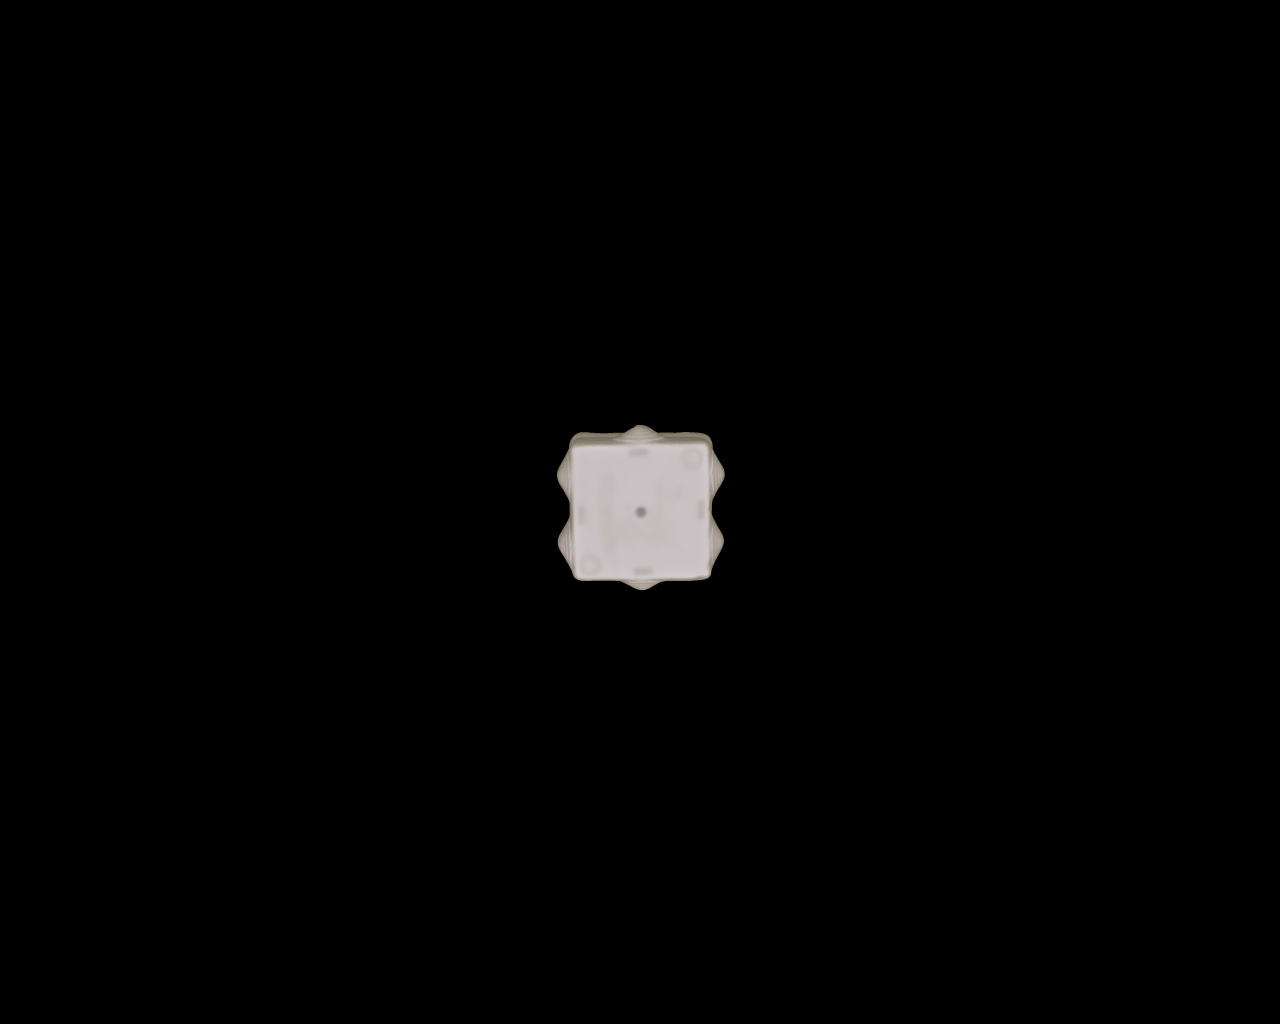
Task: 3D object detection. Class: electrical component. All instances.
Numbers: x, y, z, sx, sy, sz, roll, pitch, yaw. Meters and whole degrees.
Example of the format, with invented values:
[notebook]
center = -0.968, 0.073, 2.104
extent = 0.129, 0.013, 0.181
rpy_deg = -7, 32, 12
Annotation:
[electrical component]
center = 0.001, -0.003, 0.650
extent = 0.100, 0.099, 0.048
rpy_deg = 0, 8, 0
